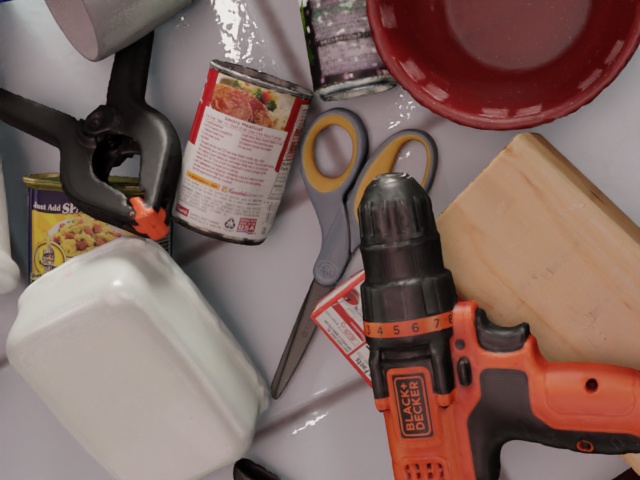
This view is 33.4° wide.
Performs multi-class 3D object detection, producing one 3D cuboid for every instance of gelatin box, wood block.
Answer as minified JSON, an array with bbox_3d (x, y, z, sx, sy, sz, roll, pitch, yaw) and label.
[{"bbox_3d":[0.050,0.046,0.665,0.089,0.030,0.073,-40,96,18],"label":"gelatin box"},{"bbox_3d":[0.162,0.042,0.601,0.206,0.090,0.090,46,107,10],"label":"wood block"}]

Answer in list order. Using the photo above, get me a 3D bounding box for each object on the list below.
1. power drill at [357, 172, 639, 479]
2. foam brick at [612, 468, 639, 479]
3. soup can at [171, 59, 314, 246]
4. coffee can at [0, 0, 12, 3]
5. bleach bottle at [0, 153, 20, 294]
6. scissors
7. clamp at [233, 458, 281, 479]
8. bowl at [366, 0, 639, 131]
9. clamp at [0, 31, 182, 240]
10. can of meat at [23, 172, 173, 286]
[{"bbox_3d":[0.113,0.048,0.540,0.188,0.057,0.184,-7,97,23],"label":"power drill"},{"bbox_3d":[0.197,0.175,0.622,0.051,0.053,0.078,-40,81,18],"label":"foam brick"},{"bbox_3d":[-0.051,-0.055,0.676,0.068,0.068,0.102,22,103,15],"label":"soup can"},{"bbox_3d":[-0.247,-0.192,0.674,0.103,0.140,0.103,18,121,32],"label":"coffee can"},{"bbox_3d":[-0.262,-0.084,0.723,0.102,0.068,0.251,-10,72,10],"label":"bleach bottle"},{"bbox_3d":[-0.005,0.001,0.691,0.096,0.016,0.202,41,106,8],"label":"scissors"},{"bbox_3d":[0.059,0.199,0.679,0.165,0.036,0.210,-31,87,18],"label":"clamp"},{"bbox_3d":[0.110,-0.144,0.618,0.162,0.055,0.162,2,96,19],"label":"bowl"},{"bbox_3d":[-0.145,-0.065,0.679,0.120,0.039,0.171,-27,55,10],"label":"clamp"},{"bbox_3d":[-0.148,0.000,0.719,0.102,0.057,0.084,5,98,18],"label":"can of meat"}]
